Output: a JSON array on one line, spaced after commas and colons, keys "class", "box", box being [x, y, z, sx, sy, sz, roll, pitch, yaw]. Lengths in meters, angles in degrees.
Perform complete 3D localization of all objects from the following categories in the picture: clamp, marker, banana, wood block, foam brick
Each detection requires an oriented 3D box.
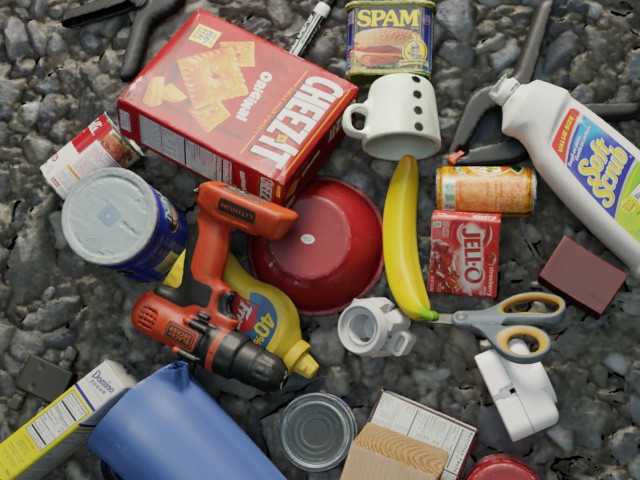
[{"class": "clamp", "box": [-0.223, -0.282, 1.262, 0.120, 0.039, 0.171, 34, 83, 8]}, {"class": "marker", "box": [-0.011, -0.244, 1.232, 0.020, 0.020, 0.121, 30, 86, 12]}, {"class": "clamp", "box": [0.221, -0.156, 1.169, 0.210, 0.036, 0.164, -30, 80, 3]}, {"class": "banana", "box": [0.096, 0.007, 1.149, 0.070, 0.037, 0.198, -33, 55, 44]}, {"class": "wood block", "box": [0.051, 0.301, 1.066, 0.091, 0.090, 0.206, 19, 99, 12]}, {"class": "foam brick", "box": [0.274, 0.041, 1.121, 0.078, 0.051, 0.053, 34, 88, 13]}]

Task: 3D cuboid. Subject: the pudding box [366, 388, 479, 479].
[{"class": "pudding box", "box": [0.099, 0.219, 1.124, 0.113, 0.039, 0.090, 23, 85, 10]}]

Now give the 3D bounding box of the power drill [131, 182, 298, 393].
[{"class": "power drill", "box": [-0.091, 0.046, 1.102, 0.184, 0.057, 0.188, 24, 99, 15]}]

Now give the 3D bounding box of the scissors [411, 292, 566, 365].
[{"class": "scissors", "box": [0.156, 0.097, 1.112, 0.202, 0.016, 0.096, -11, 43, 15]}]

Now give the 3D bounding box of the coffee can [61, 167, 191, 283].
[{"class": "coffee can", "box": [-0.207, -0.013, 1.160, 0.103, 0.140, 0.103, -2, 80, 9]}]

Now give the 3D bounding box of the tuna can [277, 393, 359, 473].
[{"class": "tuna can", "box": [-0.002, 0.206, 1.144, 0.086, 0.033, 0.086, -2, 80, 8]}]

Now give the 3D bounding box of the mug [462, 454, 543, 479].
[{"class": "mug", "box": [0.191, 0.275, 1.078, 0.093, 0.081, 0.117, -26, 77, 3]}]

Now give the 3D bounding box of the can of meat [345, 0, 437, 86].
[{"class": "can of meat", "box": [0.078, -0.219, 1.195, 0.102, 0.057, 0.084, 1, 83, 9]}]

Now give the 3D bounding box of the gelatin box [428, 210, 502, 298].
[{"class": "gelatin box", "box": [0.154, 0.014, 1.137, 0.073, 0.030, 0.089, 4, 110, 9]}]

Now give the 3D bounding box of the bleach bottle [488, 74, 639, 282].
[{"class": "bleach bottle", "box": [0.274, -0.075, 1.113, 0.251, 0.068, 0.102, 41, 83, 4]}]

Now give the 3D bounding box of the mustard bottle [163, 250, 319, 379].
[{"class": "mustard bottle", "box": [-0.080, 0.086, 1.163, 0.192, 0.058, 0.096, 37, 105, 12]}]

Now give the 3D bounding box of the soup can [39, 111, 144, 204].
[{"class": "soup can", "box": [-0.261, -0.089, 1.219, 0.102, 0.068, 0.068, -40, 77, 1]}]

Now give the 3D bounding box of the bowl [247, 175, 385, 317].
[{"class": "bowl", "box": [-0.008, 0.001, 1.170, 0.162, 0.055, 0.162, -2, 80, 9]}]

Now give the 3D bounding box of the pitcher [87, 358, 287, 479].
[{"class": "pitcher", "box": [-0.121, 0.257, 1.116, 0.243, 0.149, 0.145, 44, 74, 10]}]

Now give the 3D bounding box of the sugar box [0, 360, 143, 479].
[{"class": "sugar box", "box": [-0.274, 0.201, 1.158, 0.176, 0.093, 0.048, -41, 77, -1]}]

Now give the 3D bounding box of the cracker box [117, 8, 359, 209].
[{"class": "cracker box", "box": [-0.089, -0.144, 1.171, 0.214, 0.072, 0.164, 28, 60, 13]}]
